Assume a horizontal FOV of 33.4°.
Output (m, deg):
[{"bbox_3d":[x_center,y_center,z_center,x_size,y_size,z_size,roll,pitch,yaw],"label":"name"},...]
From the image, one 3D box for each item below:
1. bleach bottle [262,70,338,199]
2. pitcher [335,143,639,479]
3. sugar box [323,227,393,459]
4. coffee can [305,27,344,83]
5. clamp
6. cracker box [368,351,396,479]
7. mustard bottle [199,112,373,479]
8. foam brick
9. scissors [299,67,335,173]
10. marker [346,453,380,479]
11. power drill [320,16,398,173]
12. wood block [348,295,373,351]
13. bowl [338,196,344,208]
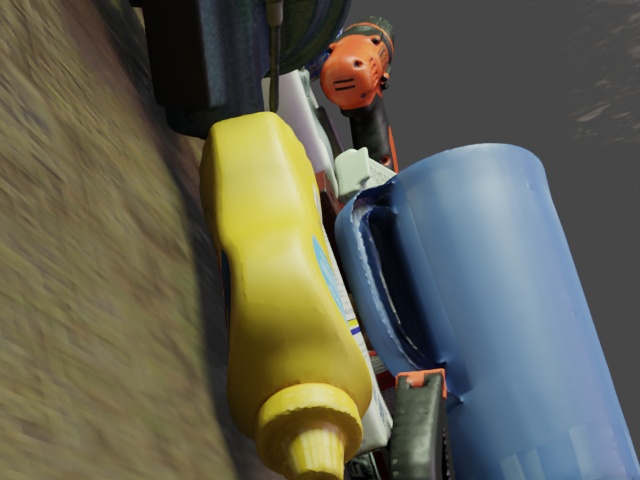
[{"bbox_3d":[-0.033,-0.085,0.760,0.250,0.068,0.102,65,3,-50],"label":"bleach bottle"},{"bbox_3d":[0.109,0.067,0.688,0.145,0.149,0.243,65,9,-59],"label":"pitcher"},{"bbox_3d":[-0.008,0.036,0.611,0.093,0.048,0.176,24,48,-82],"label":"sugar box"},{"bbox_3d":[-0.045,-0.219,0.960,0.140,0.103,0.103,61,8,-53],"label":"coffee can"},{"bbox_3d":[0.055,0.165,0.548,0.164,0.036,0.210,54,31,-66],"label":"clamp"},{"bbox_3d":[0.095,0.194,0.863,0.164,0.072,0.214,47,22,-74],"label":"cracker box"},{"bbox_3d":[-0.015,0.032,0.459,0.191,0.058,0.096,-105,-175,-52],"label":"mustard bottle"},{"bbox_3d":[-0.005,0.001,0.745,0.053,0.051,0.078,-96,163,-71],"label":"foam brick"},{"bbox_3d":[-0.010,-0.119,0.881,0.096,0.016,0.202,-139,-133,-57],"label":"scissors"},{"bbox_3d":[0.025,0.137,0.664,0.020,0.020,0.121,62,8,-51],"label":"marker"},{"bbox_3d":[0.052,-0.103,0.974,0.184,0.057,0.187,-61,139,-62],"label":"power drill"},{"bbox_3d":[0.090,0.045,0.937,0.205,0.091,0.090,16,50,-55],"label":"wood block"},{"bbox_3d":[0.031,0.017,1.044,0.162,0.055,0.162,-23,90,-85],"label":"bowl"}]
